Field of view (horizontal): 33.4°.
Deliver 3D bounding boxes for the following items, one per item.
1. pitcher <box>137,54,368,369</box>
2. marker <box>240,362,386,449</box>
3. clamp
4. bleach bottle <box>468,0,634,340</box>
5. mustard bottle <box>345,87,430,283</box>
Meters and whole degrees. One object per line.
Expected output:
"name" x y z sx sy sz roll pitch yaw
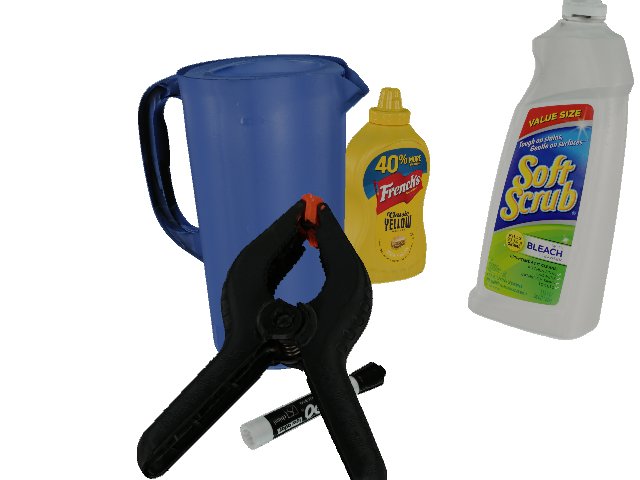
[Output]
"pitcher" -0.050 -0.026 0.858 0.144 0.243 0.149 -12 19 -29
"marker" -0.002 0.115 0.756 0.120 0.020 0.020 -22 12 -31
"clamp" -0.008 0.055 0.539 0.120 0.171 0.039 16 -28 9
"bleach bottle" 0.174 -0.058 0.796 0.103 0.251 0.067 17 22 36
"mustard bottle" 0.065 -0.056 1.067 0.096 0.192 0.058 -7 18 -31
